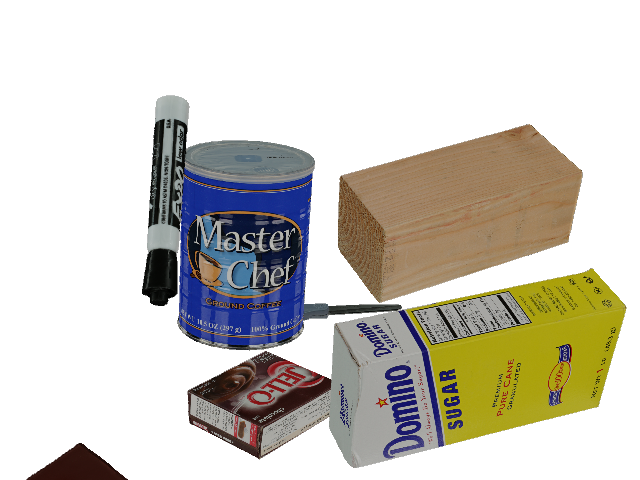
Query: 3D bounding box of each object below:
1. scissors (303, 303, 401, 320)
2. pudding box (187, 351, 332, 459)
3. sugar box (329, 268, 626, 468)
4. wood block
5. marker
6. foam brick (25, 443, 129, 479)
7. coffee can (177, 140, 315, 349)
[{"bbox_3d":[-0.009,0.086,1.186,0.202,0.016,0.096,4,21,2],"label":"scissors"},{"bbox_3d":[-0.052,0.148,0.976,0.090,0.039,0.113,18,28,34],"label":"pudding box"},{"bbox_3d":[0.095,0.079,0.659,0.176,0.093,0.048,-13,40,-17],"label":"sugar box"},{"bbox_3d":[0.128,-0.028,1.000,0.205,0.090,0.091,-16,42,-20],"label":"wood block"},{"bbox_3d":[-0.084,-0.023,0.583,0.020,0.121,0.020,0,-23,0],"label":"marker"},{"bbox_3d":[-0.096,0.137,0.460,0.078,0.051,0.052,27,45,34],"label":"foam brick"},{"bbox_3d":[-0.060,0.001,0.838,0.103,0.140,0.103,3,19,-1],"label":"coffee can"}]
